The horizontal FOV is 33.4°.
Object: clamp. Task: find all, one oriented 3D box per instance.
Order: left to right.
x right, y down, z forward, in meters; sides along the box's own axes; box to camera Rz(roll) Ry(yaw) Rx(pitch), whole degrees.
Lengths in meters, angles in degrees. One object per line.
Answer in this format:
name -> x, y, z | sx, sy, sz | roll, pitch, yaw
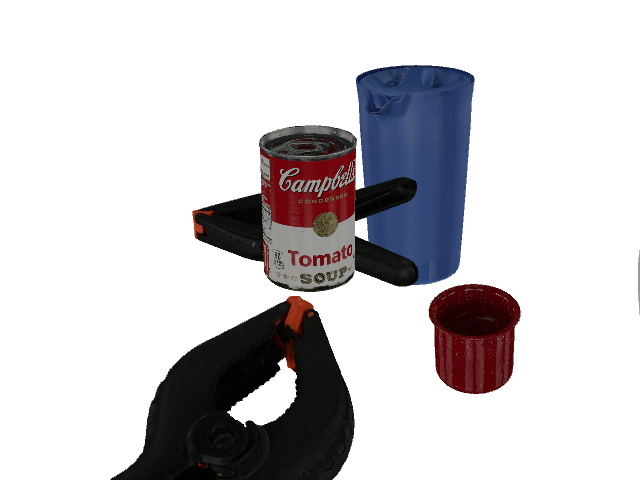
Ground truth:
clamp -> -0.027, 0.090, 0.387 | 0.120, 0.039, 0.171 | 24, 49, 17
clamp -> -0.008, -0.017, 0.963 | 0.210, 0.036, 0.164 | 5, 31, 10

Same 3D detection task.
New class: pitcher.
pitcher -> 0.117, -0.080, 1.248 | 0.149, 0.243, 0.145 | -5, 23, -7

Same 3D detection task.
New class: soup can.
soup can -> -0.009, -0.023, 0.757 | 0.068, 0.102, 0.068 | 0, 23, 0

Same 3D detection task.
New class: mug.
mug -> 0.166, 0.098, 1.118 | 0.093, 0.081, 0.117 | 14, 38, 27

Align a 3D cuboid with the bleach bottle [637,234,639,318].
bleach bottle -> 0.281, 0.021, 0.765 | 0.103, 0.068, 0.250 | 6, 20, 15
